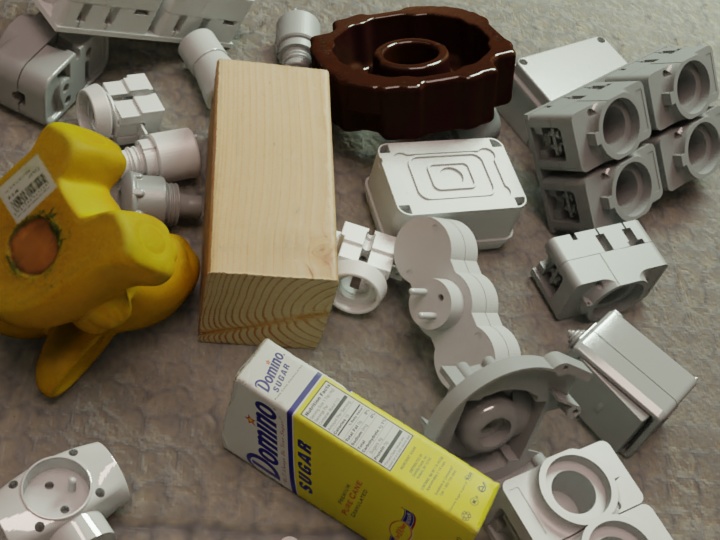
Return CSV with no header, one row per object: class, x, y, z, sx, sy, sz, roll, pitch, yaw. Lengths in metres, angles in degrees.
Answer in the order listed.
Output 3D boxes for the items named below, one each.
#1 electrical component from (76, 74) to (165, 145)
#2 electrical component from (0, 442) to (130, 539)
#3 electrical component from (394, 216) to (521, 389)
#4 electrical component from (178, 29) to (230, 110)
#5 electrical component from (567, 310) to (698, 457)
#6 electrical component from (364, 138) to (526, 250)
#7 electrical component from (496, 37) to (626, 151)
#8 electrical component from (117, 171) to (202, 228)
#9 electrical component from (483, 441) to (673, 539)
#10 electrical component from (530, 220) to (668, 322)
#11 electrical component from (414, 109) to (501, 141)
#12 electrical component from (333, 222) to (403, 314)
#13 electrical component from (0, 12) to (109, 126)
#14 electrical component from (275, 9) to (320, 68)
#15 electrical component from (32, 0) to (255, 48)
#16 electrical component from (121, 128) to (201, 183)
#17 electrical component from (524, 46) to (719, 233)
electrical component,-0.194,-0.127,0.865,0.055,0.048,0.066,-13,58,-32
electrical component,-0.175,0.155,0.655,0.077,0.044,0.079,-27,65,-30
electrical component,0.061,0.025,0.780,0.074,0.052,0.138,3,61,-52
electrical component,-0.126,-0.172,0.914,0.044,0.044,0.065,-22,66,-28
electrical component,0.185,0.081,0.794,0.096,0.061,0.061,42,55,17
electrical component,0.067,-0.058,0.872,0.113,0.057,0.078,-5,55,-18
electrical component,0.193,-0.160,0.982,0.113,0.057,0.078,-20,61,-27
electrical component,-0.152,-0.050,0.818,0.062,0.048,0.048,3,53,-21
electrical component,0.159,0.197,0.700,0.089,0.061,0.150,-17,59,-25
electrical component,0.194,0.003,0.863,0.089,0.050,0.055,-12,57,-23
electrical component,0.078,-0.116,0.928,0.081,0.043,0.043,-30,66,-31
electrical component,0.000,0.000,0.819,0.066,0.048,0.055,18,44,-1
electrical component,-0.255,-0.170,0.875,0.059,0.053,0.095,26,52,6
electrical component,-0.056,-0.195,0.955,0.040,0.040,0.078,7,52,-10
electrical component,-0.190,-0.250,0.902,0.186,0.060,0.105,-8,52,-50
electrical component,-0.162,-0.087,0.845,0.078,0.040,0.040,-14,58,-23
electrical component,0.236,-0.114,0.920,0.186,0.105,0.060,-28,23,-31
